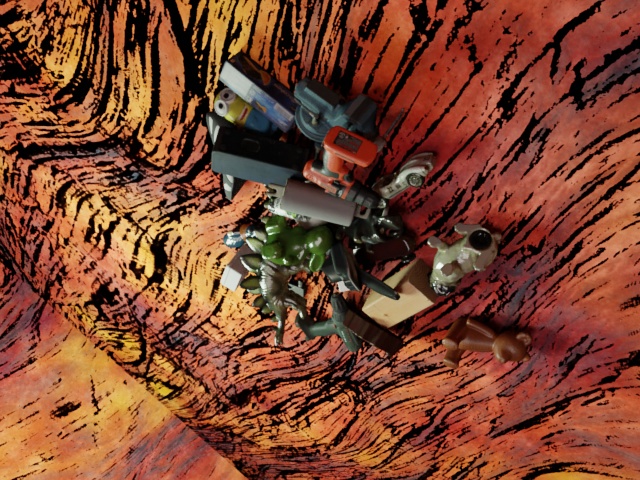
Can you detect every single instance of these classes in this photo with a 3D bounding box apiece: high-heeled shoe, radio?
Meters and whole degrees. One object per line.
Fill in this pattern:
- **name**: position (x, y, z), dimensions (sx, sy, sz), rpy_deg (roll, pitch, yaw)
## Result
- **high-heeled shoe**: position (-0.257, -0.216, 1.409), dimensions (0.145, 0.086, 0.248), rpy_deg (35, 135, 6)
- **radio**: position (-0.140, -0.189, 1.273), dimensions (0.230, 0.073, 0.131), rpy_deg (13, 163, -4)

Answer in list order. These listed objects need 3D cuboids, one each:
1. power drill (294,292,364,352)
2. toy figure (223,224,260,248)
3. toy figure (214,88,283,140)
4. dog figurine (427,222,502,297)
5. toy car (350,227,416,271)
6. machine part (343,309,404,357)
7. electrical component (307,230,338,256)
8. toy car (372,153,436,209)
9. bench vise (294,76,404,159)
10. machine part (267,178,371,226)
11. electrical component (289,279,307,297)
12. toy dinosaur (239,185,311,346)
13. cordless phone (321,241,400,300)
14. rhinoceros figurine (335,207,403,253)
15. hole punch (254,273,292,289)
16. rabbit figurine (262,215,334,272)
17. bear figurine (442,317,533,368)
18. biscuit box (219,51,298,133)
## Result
- **power drill**: position (0.026, 0.247, 1.656), dimensions (0.207, 0.086, 0.231), rpy_deg (-11, 124, 32)
- **toy figure**: position (-0.226, -0.016, 1.591), dimensions (0.155, 0.064, 0.057), rpy_deg (-18, 79, 39)
- **toy figure**: position (-0.168, -0.291, 1.272), dimensions (0.180, 0.082, 0.089), rpy_deg (29, 165, -1)
- **dog figurine**: position (0.334, 0.052, 1.249), dimensions (0.172, 0.121, 0.190), rpy_deg (-10, 154, 9)
- **toy car**: position (0.158, 0.021, 1.357), dimensions (0.202, 0.053, 0.089), rpy_deg (-16, 107, 49)
- **machine part**: position (0.147, 0.261, 1.519), dimensions (0.179, 0.056, 0.179), rpy_deg (31, 179, 1)
- **electrical component**: position (-0.003, -0.004, 1.453), dimensions (0.119, 0.048, 0.074), rpy_deg (28, 138, 8)
- **toy car**: position (0.176, -0.130, 1.186), dimensions (0.056, 0.073, 0.202), rpy_deg (45, 139, -11)
- **bench vise**: position (0.037, -0.242, 1.154), dimensions (0.224, 0.129, 0.240), rpy_deg (26, 160, -1)
- **machine part**: position (-0.003, -0.087, 1.247), dimensions (0.243, 0.079, 0.079), rpy_deg (14, 139, -6)
- **electrical component**: position (-0.073, 0.150, 1.667), dimensions (0.063, 0.021, 0.093), rpy_deg (22, 138, 18)
- **toy dinosaur**: position (-0.120, 0.066, 1.485), dimensions (0.199, 0.105, 0.470), rpy_deg (3, 98, -5)
- **cordless phone**: position (0.107, 0.091, 1.318), dimensions (0.184, 0.089, 0.146), rpy_deg (28, 167, 28)
- **rhinoceros figurine**: position (0.120, -0.030, 1.302), dimensions (0.073, 0.112, 0.190), rpy_deg (37, 157, -31)
- **hole punch**: position (-0.141, 0.080, 1.613), dimensions (0.142, 0.092, 0.115), rpy_deg (24, 173, 11)
- **rabbit figurine**: position (-0.039, 0.018, 1.352), dimensions (0.170, 0.121, 0.159), rpy_deg (-8, 143, 26)
- **bear figurine**: position (0.424, 0.273, 1.356), dimensions (0.196, 0.132, 0.120), rpy_deg (19, 139, 29)
- **biscuit box**: position (-0.127, -0.334, 1.216), dimensions (0.202, 0.063, 0.059), rpy_deg (39, 139, -3)
